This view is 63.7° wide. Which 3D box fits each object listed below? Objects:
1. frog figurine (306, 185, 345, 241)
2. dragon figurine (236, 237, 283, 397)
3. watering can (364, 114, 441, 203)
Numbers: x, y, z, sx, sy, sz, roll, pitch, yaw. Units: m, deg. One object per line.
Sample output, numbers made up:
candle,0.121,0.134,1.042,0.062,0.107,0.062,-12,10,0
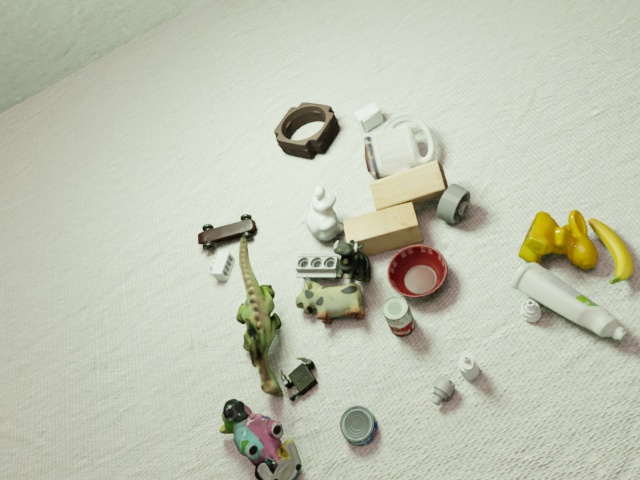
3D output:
frog figurine,0.005,-0.078,1.549,0.122,0.156,0.140,-24,50,7
dragon figurine,-0.162,0.207,1.324,0.122,0.407,0.244,-14,10,-6
watering can,0.255,-0.245,1.613,0.223,0.102,0.355,-15,60,13
